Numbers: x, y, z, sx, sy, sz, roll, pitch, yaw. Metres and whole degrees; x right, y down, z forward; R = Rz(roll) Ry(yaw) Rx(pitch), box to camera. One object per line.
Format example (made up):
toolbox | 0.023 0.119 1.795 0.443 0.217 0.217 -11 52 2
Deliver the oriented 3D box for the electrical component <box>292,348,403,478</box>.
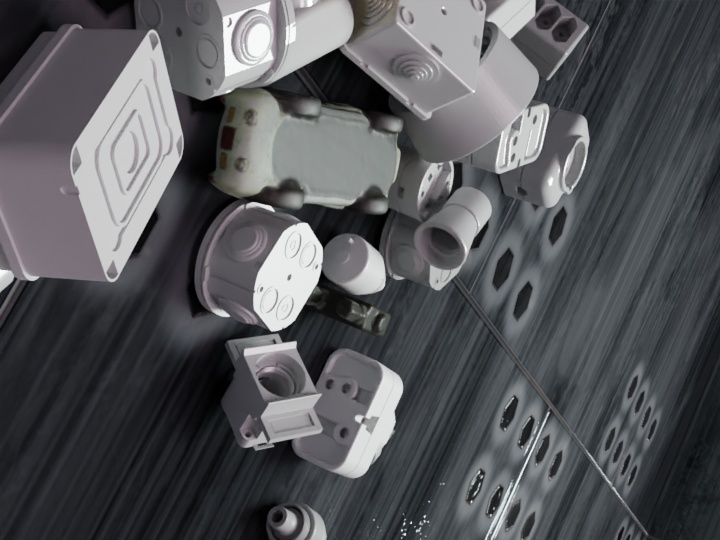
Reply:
electrical component | -0.008 0.119 0.887 0.095 0.054 0.059 -65 152 -8

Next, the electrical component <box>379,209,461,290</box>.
electrical component | 0.055 -0.026 0.903 0.080 0.051 0.080 -40 141 -43

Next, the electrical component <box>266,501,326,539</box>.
electrical component | -0.056 0.209 0.874 0.043 0.043 0.062 -60 149 -17

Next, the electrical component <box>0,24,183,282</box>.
electrical component | -0.133 -0.056 0.504 0.113 0.057 0.078 -74 163 -46

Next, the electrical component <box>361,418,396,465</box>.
electrical component | 0.006 0.144 0.946 0.046 0.040 0.040 -41 142 -52

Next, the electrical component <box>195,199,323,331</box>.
electrical component | -0.066 -0.003 0.702 0.080 0.051 0.080 -40 140 -43

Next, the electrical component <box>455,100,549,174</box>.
electrical component | 0.117 -0.122 0.938 0.095 0.059 0.053 -23 128 -54

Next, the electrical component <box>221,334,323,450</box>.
electrical component | -0.064 0.088 0.744 0.042 0.081 0.063 -6 144 -34

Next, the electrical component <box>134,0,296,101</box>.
electrical component | -0.077 -0.131 0.567 0.051 0.080 0.080 -32 135 -42

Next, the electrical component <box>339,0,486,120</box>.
electrical component | 0.039 -0.164 0.721 0.100 0.048 0.099 34 52 -35

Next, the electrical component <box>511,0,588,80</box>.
electrical component | 0.150 -0.198 0.949 0.047 0.066 0.076 -50 176 -32

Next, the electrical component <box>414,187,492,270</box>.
electrical component | 0.076 -0.036 0.840 0.065 0.044 0.044 -50 147 -43

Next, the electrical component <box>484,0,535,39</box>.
electrical component | 0.101 -0.223 0.855 0.083 0.047 0.075 -46 145 -37

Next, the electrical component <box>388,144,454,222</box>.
electrical component | 0.040 -0.070 0.849 0.055 0.047 0.055 -40 141 -43

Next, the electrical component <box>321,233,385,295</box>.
electrical component | 0.000 0.000 0.834 0.040 0.040 0.078 -65 152 -7

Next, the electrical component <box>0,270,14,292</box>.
electrical component | -0.193 0.010 0.497 0.065 0.044 0.044 -51 148 -40

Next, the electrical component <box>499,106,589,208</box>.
electrical component | 0.188 -0.113 1.073 0.095 0.059 0.053 -58 150 -20

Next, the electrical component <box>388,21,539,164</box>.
electrical component | 0.071 -0.138 0.799 0.060 0.108 0.108 48 62 -27

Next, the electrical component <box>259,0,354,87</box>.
electrical component | -0.043 -0.160 0.646 0.077 0.043 0.079 -39 140 -44
